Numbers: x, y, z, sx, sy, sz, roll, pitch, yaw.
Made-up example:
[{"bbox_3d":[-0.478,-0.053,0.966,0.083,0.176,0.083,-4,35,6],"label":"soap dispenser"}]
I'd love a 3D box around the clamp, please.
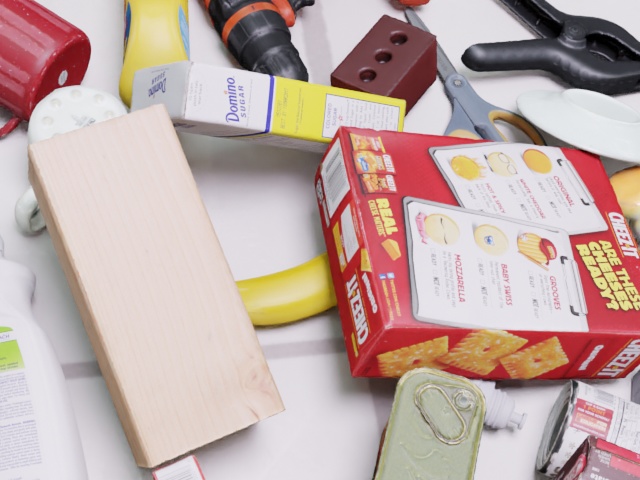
[{"bbox_3d":[0.206,-0.174,0.908,0.171,0.039,0.120,13,61,-6],"label":"clamp"}]

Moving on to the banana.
[{"bbox_3d":[0.000,0.017,0.771,0.197,0.037,0.070,-21,65,-18],"label":"banana"}]

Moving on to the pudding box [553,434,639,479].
[{"bbox_3d":[0.186,0.171,0.655,0.090,0.113,0.039,21,56,6],"label":"pudding box"}]

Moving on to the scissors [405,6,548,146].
[{"bbox_3d":[0.102,-0.112,0.872,0.096,0.016,0.202,-33,64,-20],"label":"scissors"}]

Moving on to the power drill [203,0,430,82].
[{"bbox_3d":[-0.001,-0.207,0.890,0.187,0.057,0.184,-22,64,-17],"label":"power drill"}]

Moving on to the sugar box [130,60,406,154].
[{"bbox_3d":[-0.036,-0.092,0.762,0.175,0.093,0.048,8,89,-33],"label":"sugar box"}]

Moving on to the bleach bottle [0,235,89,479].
[{"bbox_3d":[-0.200,0.102,0.682,0.102,0.068,0.251,-12,59,-5],"label":"bleach bottle"}]

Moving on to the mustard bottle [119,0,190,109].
[{"bbox_3d":[-0.126,-0.154,0.825,0.058,0.096,0.191,-1,60,-8],"label":"mustard bottle"}]

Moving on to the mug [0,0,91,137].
[{"bbox_3d":[-0.235,-0.131,0.811,0.081,0.093,0.117,32,90,6],"label":"mug"}]

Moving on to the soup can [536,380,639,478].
[{"bbox_3d":[0.203,0.140,0.703,0.102,0.068,0.068,21,59,6],"label":"soup can"}]

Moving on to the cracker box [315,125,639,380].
[{"bbox_3d":[0.113,0.012,0.737,0.213,0.072,0.164,4,53,-22],"label":"cracker box"}]

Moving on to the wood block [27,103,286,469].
[{"bbox_3d":[-0.108,0.031,0.682,0.090,0.090,0.206,-21,85,-18],"label":"wood block"}]

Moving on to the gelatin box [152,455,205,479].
[{"bbox_3d":[-0.072,0.184,0.642,0.030,0.073,0.089,-20,64,-16],"label":"gelatin box"}]

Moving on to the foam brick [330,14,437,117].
[{"bbox_3d":[0.051,-0.130,0.849,0.053,0.051,0.078,28,65,22],"label":"foam brick"}]

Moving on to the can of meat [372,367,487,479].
[{"bbox_3d":[0.063,0.145,0.674,0.057,0.084,0.102,15,59,3],"label":"can of meat"}]
